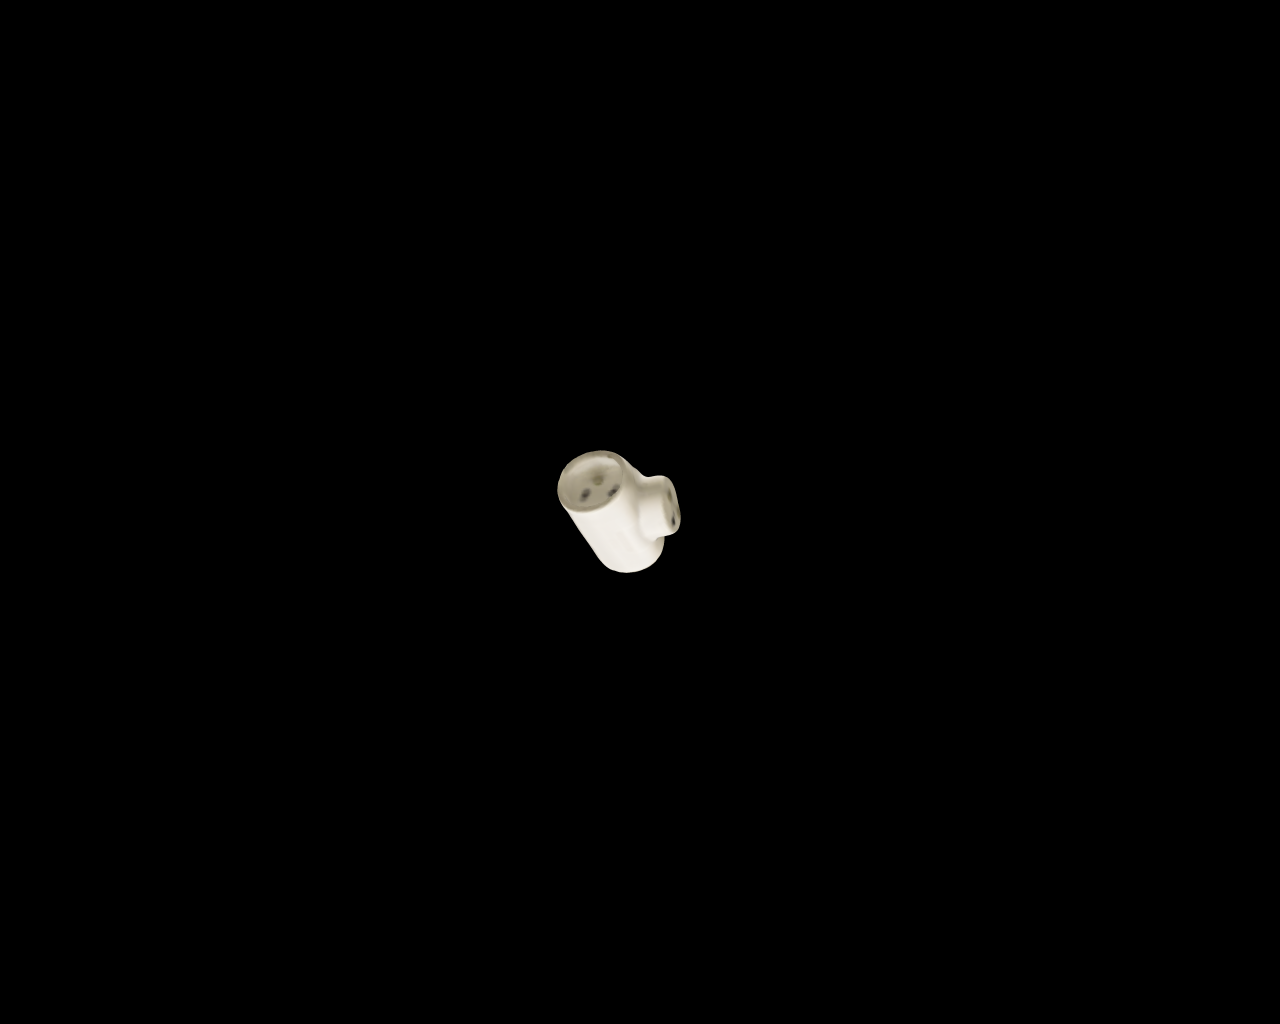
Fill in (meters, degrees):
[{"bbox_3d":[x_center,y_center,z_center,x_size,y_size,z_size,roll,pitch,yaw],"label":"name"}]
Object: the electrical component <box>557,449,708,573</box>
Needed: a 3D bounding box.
[{"bbox_3d":[0.001,-0.003,0.650,0.079,0.043,0.077,-10,-34,15],"label":"electrical component"}]
